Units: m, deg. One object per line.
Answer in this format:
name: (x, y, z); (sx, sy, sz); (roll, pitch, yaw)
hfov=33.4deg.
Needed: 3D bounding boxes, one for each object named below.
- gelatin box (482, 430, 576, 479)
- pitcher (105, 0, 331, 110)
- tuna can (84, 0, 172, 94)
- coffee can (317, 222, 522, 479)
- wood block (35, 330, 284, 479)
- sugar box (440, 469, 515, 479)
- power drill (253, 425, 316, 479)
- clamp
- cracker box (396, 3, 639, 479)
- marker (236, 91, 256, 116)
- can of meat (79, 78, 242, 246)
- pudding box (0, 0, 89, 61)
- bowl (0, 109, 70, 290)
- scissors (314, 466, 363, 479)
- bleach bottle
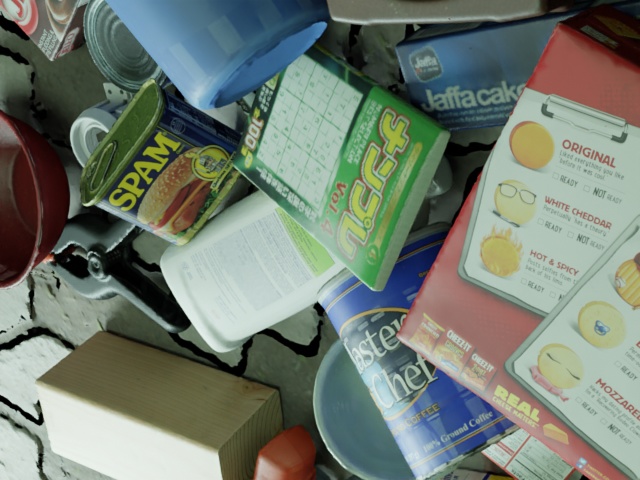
gelatin box: (0.155, 0.131, 0.752); (0.073, 0.030, 0.089); (37, 129, 13)
pitcher: (-0.104, -0.203, 0.671); (0.145, 0.149, 0.243); (-36, 89, 29)
tuna can: (-0.134, -0.152, 0.792); (0.086, 0.033, 0.086); (18, 126, 27)
coffee can: (0.075, 0.073, 0.703); (0.103, 0.102, 0.140); (-41, 73, 44)
wood block: (-0.141, 0.163, 0.951); (0.206, 0.090, 0.090); (14, 125, 29)
sugar box: (0.151, 0.227, 0.805); (0.177, 0.048, 0.093); (4, 118, 39)
power drill: (0.027, 0.233, 0.844); (0.188, 0.057, 0.185); (38, 133, 30)
clamp: (-0.178, 0.007, 0.920); (0.172, 0.039, 0.120); (13, 109, 34)
cracker box: (0.156, 0.012, 0.556); (0.164, 0.072, 0.214); (36, 127, 17)
marker: (-0.050, -0.100, 0.771); (0.121, 0.020, 0.020); (52, 134, -1)
can of meat: (-0.113, -0.054, 0.783); (0.083, 0.057, 0.102); (28, 114, -31)
pudding box: (-0.205, -0.206, 0.808); (0.090, 0.039, 0.114); (46, 134, 4)
bowl: (-0.266, -0.041, 0.926); (0.162, 0.055, 0.162); (10, 106, 40)
scissors: (0.008, 0.276, 0.960); (0.096, 0.016, 0.202); (29, 130, 22)
bleach bottle: (-0.005, 0.001, 0.772); (0.251, 0.068, 0.102); (-24, 103, 40)
